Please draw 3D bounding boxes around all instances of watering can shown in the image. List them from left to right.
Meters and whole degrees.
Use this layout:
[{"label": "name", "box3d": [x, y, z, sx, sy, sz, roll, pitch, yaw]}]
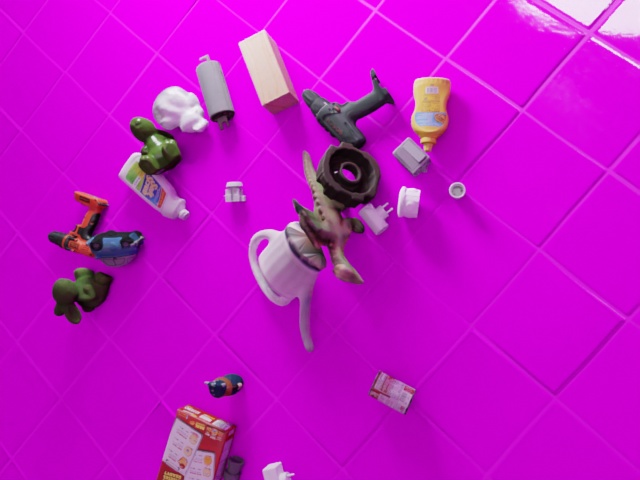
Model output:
[{"label": "watering can", "box3d": [-0.063, 0.102, 1.358, 0.221, 0.104, 0.352, -46, 69, 30]}]

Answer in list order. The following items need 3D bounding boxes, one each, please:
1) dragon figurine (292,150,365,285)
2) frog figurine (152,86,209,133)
[{"label": "dragon figurine", "box3d": [0.004, -0.066, 1.309, 0.121, 0.242, 0.414, -32, 78, 16]}, {"label": "frog figurine", "box3d": [-0.413, -0.373, 1.526, 0.138, 0.120, 0.162, -38, 63, -11]}]
